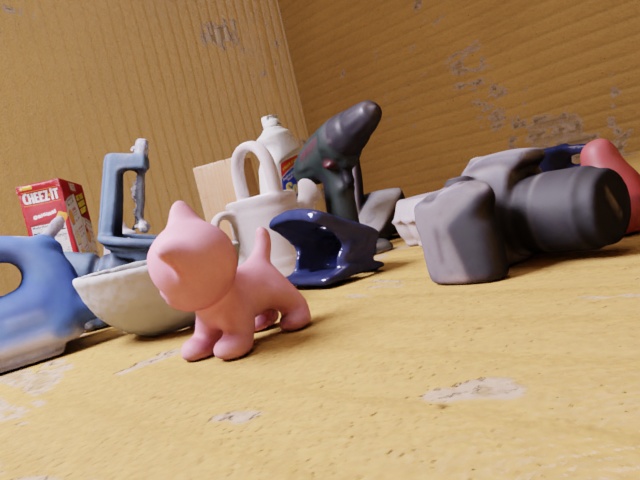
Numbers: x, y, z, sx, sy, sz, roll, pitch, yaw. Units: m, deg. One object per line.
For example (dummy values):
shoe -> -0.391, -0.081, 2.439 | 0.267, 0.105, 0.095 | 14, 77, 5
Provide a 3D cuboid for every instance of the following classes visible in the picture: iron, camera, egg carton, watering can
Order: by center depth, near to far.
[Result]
camera -> 0.173, -0.028, 0.486 | 0.143, 0.101, 0.136 | -16, 5, -35
iron -> -0.361, 0.068, 0.574 | 0.259, 0.141, 0.118 | -16, 5, -32
egg carton -> 0.166, -0.031, 0.775 | 0.107, 0.069, 0.150 | -14, 4, -13
watering can -> -0.075, -0.042, 0.804 | 0.100, 0.194, 0.173 | -10, 5, 30

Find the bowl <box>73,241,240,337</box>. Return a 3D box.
bowl -> -0.157, 0.054, 0.585 | 0.167, 0.075, 0.167 | -13, 4, 1

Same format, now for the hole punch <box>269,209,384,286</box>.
hole punch -> 0.006, 0.002, 0.664 | 0.101, 0.091, 0.108 | -16, 5, -36

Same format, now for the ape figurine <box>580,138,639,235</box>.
ape figurine -> 0.273, -0.051, 0.545 | 0.077, 0.092, 0.076 | -12, 4, 8

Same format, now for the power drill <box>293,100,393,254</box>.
power drill -> 0.039, -0.079, 0.846 | 0.076, 0.208, 0.229 | -15, 5, -29

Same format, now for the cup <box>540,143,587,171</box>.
cup -> 0.271, -0.062, 0.678 | 0.117, 0.095, 0.092 | -9, 6, 45

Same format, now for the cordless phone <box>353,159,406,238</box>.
cordless phone -> 0.081, -0.089, 1.023 | 0.094, 0.185, 0.147 | -16, 5, -35

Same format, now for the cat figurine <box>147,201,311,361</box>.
cat figurine -> -0.074, 0.024, 0.428 | 0.067, 0.118, 0.128 | -10, 5, 39

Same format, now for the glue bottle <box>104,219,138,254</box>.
glue bottle -> -0.303, 0.016, 0.878 | 0.078, 0.173, 0.037 | -11, 5, 27

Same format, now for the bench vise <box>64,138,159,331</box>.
bench vise -> -0.255, -0.007, 0.712 | 0.208, 0.220, 0.121 | -15, 5, -22
